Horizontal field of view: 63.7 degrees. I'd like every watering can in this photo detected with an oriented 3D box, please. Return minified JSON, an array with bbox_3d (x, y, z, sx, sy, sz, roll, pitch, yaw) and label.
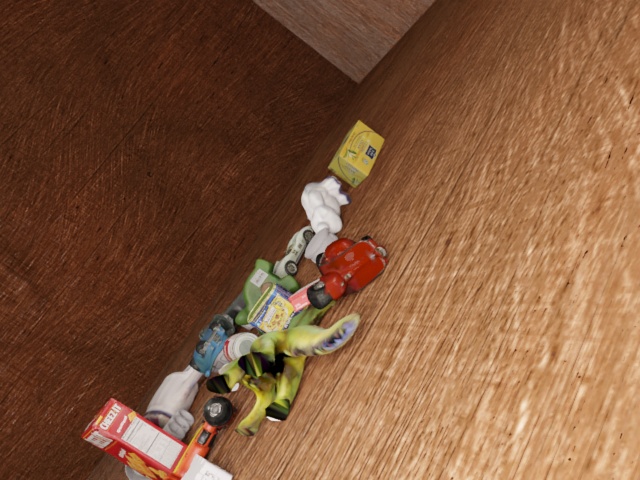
[{"bbox_3d":[-0.393,0.431,1.438,0.341,0.103,0.230,-43,15,38],"label":"watering can"}]

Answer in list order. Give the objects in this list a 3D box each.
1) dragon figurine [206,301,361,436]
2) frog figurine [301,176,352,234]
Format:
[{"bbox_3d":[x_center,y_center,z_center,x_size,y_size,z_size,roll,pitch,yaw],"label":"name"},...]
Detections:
[{"bbox_3d":[-0.047,0.162,0.830,0.404,0.121,0.247,-37,10,31],"label":"dragon figurine"},{"bbox_3d":[0.004,-0.063,1.255,0.134,0.123,0.163,79,-154,-56],"label":"frog figurine"}]
